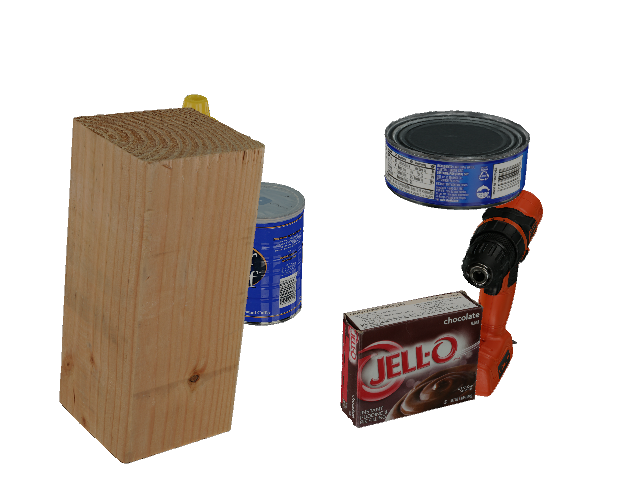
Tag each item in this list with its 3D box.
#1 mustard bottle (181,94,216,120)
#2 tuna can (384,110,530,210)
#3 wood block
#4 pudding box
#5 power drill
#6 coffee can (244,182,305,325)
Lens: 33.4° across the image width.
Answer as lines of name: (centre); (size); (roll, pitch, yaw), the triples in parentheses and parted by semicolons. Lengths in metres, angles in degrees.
mustard bottle: (-0.107, -0.028, 0.882); (0.096, 0.192, 0.058); (20, 31, 25)
tuna can: (0.081, -0.049, 0.640); (0.086, 0.034, 0.086); (0, 25, 0)
wood block: (-0.107, 0.027, 0.697); (0.090, 0.206, 0.090); (-11, 29, -39)
pudding box: (0.073, 0.094, 0.864); (0.113, 0.090, 0.039); (-11, 29, -23)
power drill: (0.170, 0.058, 1.063); (0.057, 0.188, 0.184); (18, 29, 18)
coffee can: (-0.071, 0.015, 1.263); (0.103, 0.140, 0.103); (2, 26, -1)
